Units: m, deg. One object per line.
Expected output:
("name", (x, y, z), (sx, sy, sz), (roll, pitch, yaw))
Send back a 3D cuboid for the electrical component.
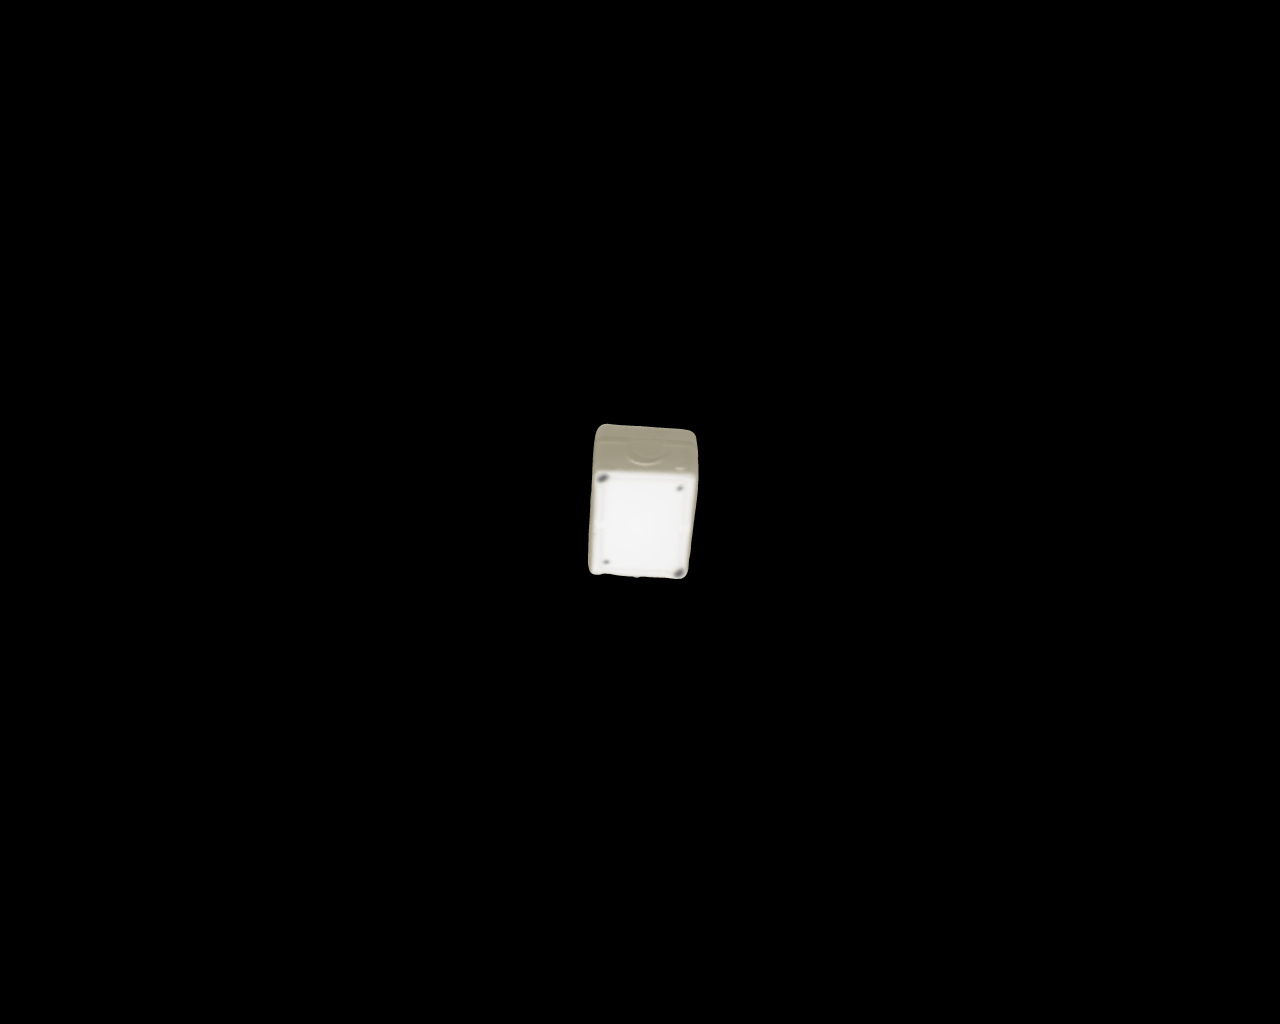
("electrical component", (0.001, -0.003, 0.650), (0.062, 0.096, 0.061), (3, 36, -2))
